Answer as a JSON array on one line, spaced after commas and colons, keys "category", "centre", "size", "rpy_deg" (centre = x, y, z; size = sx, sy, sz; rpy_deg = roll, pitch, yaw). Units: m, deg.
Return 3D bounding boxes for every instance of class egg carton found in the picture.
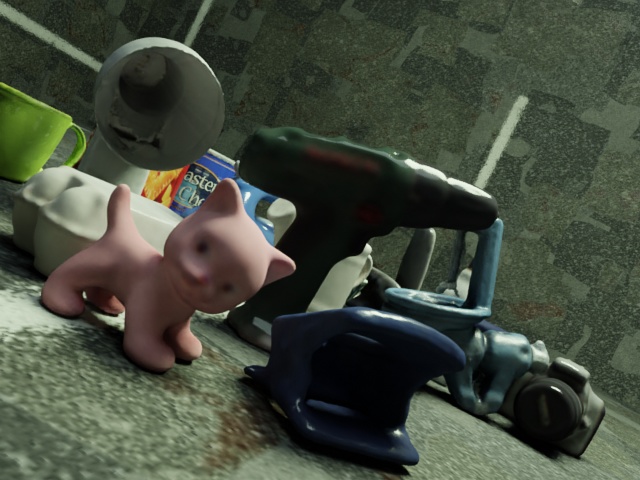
[{"category": "egg carton", "centre": [-0.159, -0.001, 0.454], "size": [0.107, 0.069, 0.151], "rpy_deg": [28, 3, 41]}]

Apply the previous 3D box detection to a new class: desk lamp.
[{"category": "desk lamp", "centre": [-0.203, -0.109, 0.598], "size": [0.118, 0.213, 0.202], "rpy_deg": [25, 2, -35]}]

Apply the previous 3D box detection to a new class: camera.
[{"category": "camera", "centre": [0.263, 0.183, 0.685], "size": [0.142, 0.101, 0.137], "rpy_deg": [28, 2, 29]}]

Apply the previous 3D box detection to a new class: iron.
[{"category": "iron", "centre": [-0.082, -0.020, 0.894], "size": [0.118, 0.141, 0.259], "rpy_deg": [28, 2, 37]}]

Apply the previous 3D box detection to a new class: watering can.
[{"category": "watering can", "centre": [0.008, 0.003, 0.688], "size": [0.100, 0.194, 0.173], "rpy_deg": [27, 2, 25]}]

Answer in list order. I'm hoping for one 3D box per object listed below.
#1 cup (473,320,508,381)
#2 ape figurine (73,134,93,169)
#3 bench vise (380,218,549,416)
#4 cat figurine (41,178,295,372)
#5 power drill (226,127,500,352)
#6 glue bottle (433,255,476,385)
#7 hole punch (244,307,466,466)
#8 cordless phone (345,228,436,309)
[{"category": "cup", "centre": [0.215, 0.158, 0.794], "size": [0.118, 0.095, 0.092], "rpy_deg": [26, 2, -1]}, {"category": "ape figurine", "centre": [-0.335, -0.117, 0.850], "size": [0.076, 0.092, 0.078], "rpy_deg": [27, 2, 4]}, {"category": "bench vise", "centre": [0.172, 0.072, 0.664], "size": [0.208, 0.220, 0.121], "rpy_deg": [26, 2, -19]}, {"category": "cat figurine", "centre": [-0.087, 0.012, 0.354], "size": [0.127, 0.118, 0.067], "rpy_deg": [27, 2, 12]}, {"category": "power drill", "centre": [0.019, 0.008, 0.512], "size": [0.230, 0.208, 0.075], "rpy_deg": [26, 2, -5]}, {"category": "glue bottle", "centre": [0.167, 0.093, 0.732], "size": [0.078, 0.173, 0.037], "rpy_deg": [27, 2, 5]}, {"category": "hole punch", "centre": [0.022, 0.080, 0.378], "size": [0.109, 0.091, 0.100], "rpy_deg": [25, 2, -30]}, {"category": "cordless phone", "centre": [0.130, 0.059, 0.954], "size": [0.094, 0.185, 0.147], "rpy_deg": [26, 2, -22]}]
